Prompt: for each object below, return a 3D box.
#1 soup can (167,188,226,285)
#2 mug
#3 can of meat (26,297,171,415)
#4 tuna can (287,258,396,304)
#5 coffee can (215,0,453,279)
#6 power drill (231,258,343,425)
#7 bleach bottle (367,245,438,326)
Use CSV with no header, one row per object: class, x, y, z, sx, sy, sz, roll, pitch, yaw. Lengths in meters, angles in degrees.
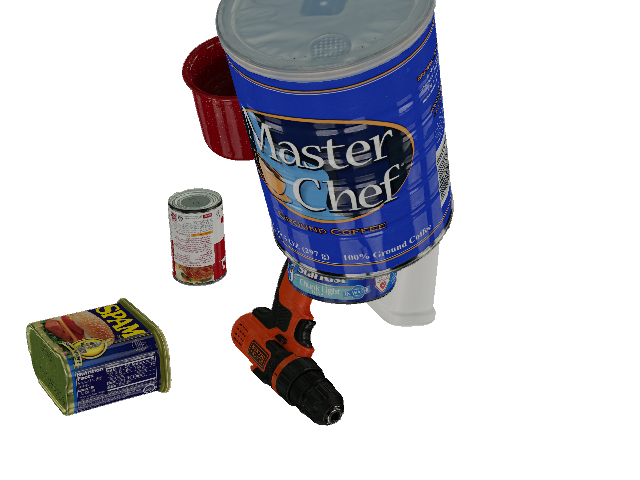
soup can,-0.151,-0.005,1.310,0.068,0.102,0.068,-1,26,0
mug,-0.063,-0.134,0.962,0.093,0.081,0.117,28,57,28
can of meat,-0.179,0.092,0.852,0.083,0.057,0.102,-13,23,-29
tuna can,0.017,0.015,0.817,0.086,0.034,0.086,2,25,-1
coffee can,0.012,-0.064,0.541,0.103,0.102,0.140,0,-42,12
power drill,-0.010,0.077,1.116,0.057,0.188,0.185,12,18,-44
bleach bottle,0.105,-0.034,1.232,0.068,0.251,0.103,-2,22,-23
